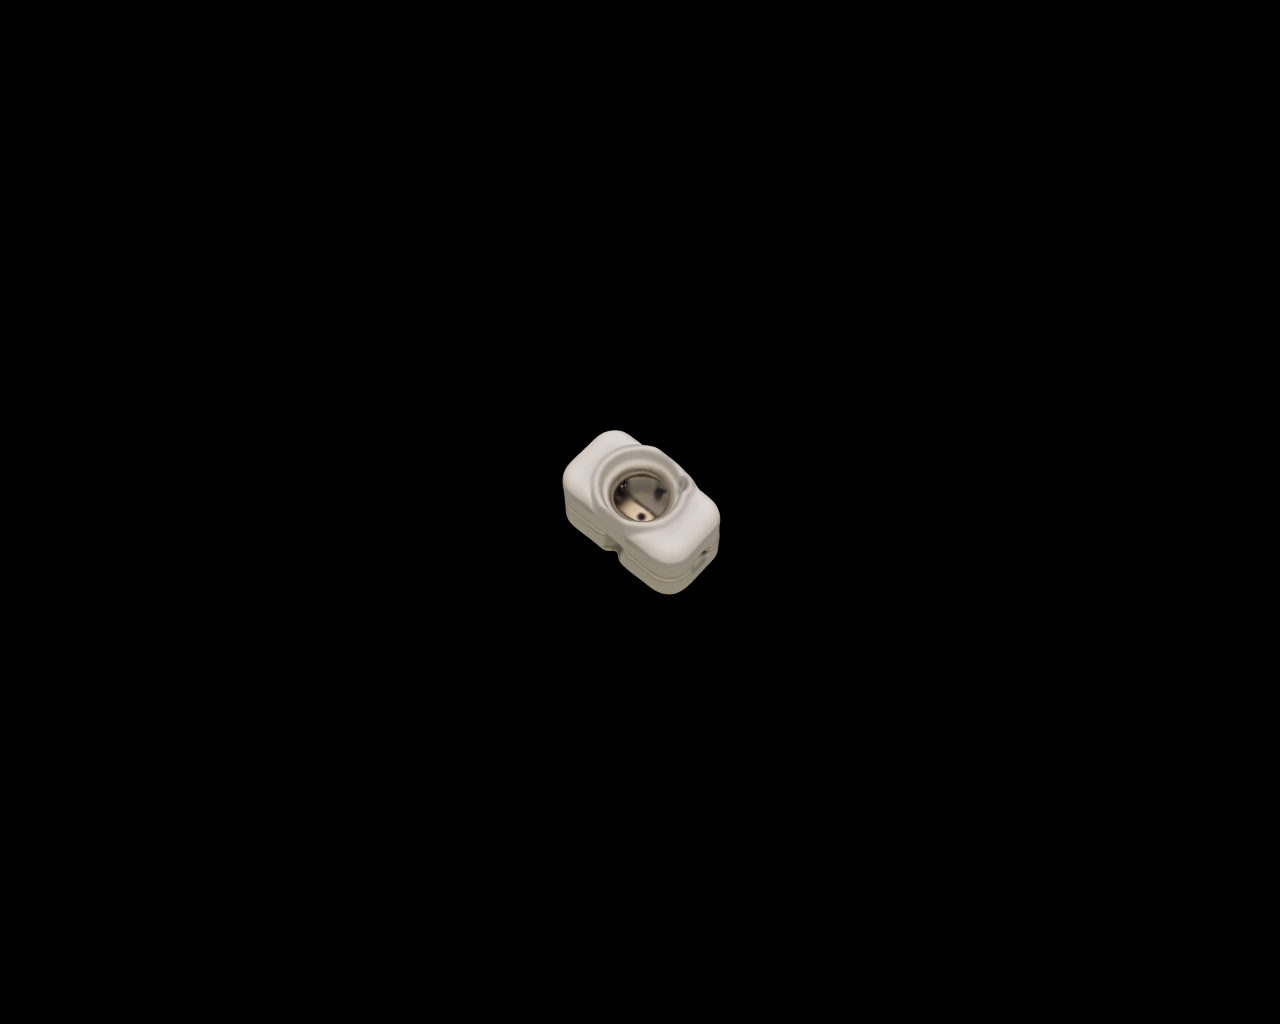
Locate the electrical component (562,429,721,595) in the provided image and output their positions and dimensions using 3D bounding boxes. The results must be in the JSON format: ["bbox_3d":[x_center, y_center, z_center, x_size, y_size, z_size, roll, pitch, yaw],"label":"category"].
[{"bbox_3d":[0.001,-0.003,0.650,0.095,0.054,0.059,38,-21,18],"label":"electrical component"}]
